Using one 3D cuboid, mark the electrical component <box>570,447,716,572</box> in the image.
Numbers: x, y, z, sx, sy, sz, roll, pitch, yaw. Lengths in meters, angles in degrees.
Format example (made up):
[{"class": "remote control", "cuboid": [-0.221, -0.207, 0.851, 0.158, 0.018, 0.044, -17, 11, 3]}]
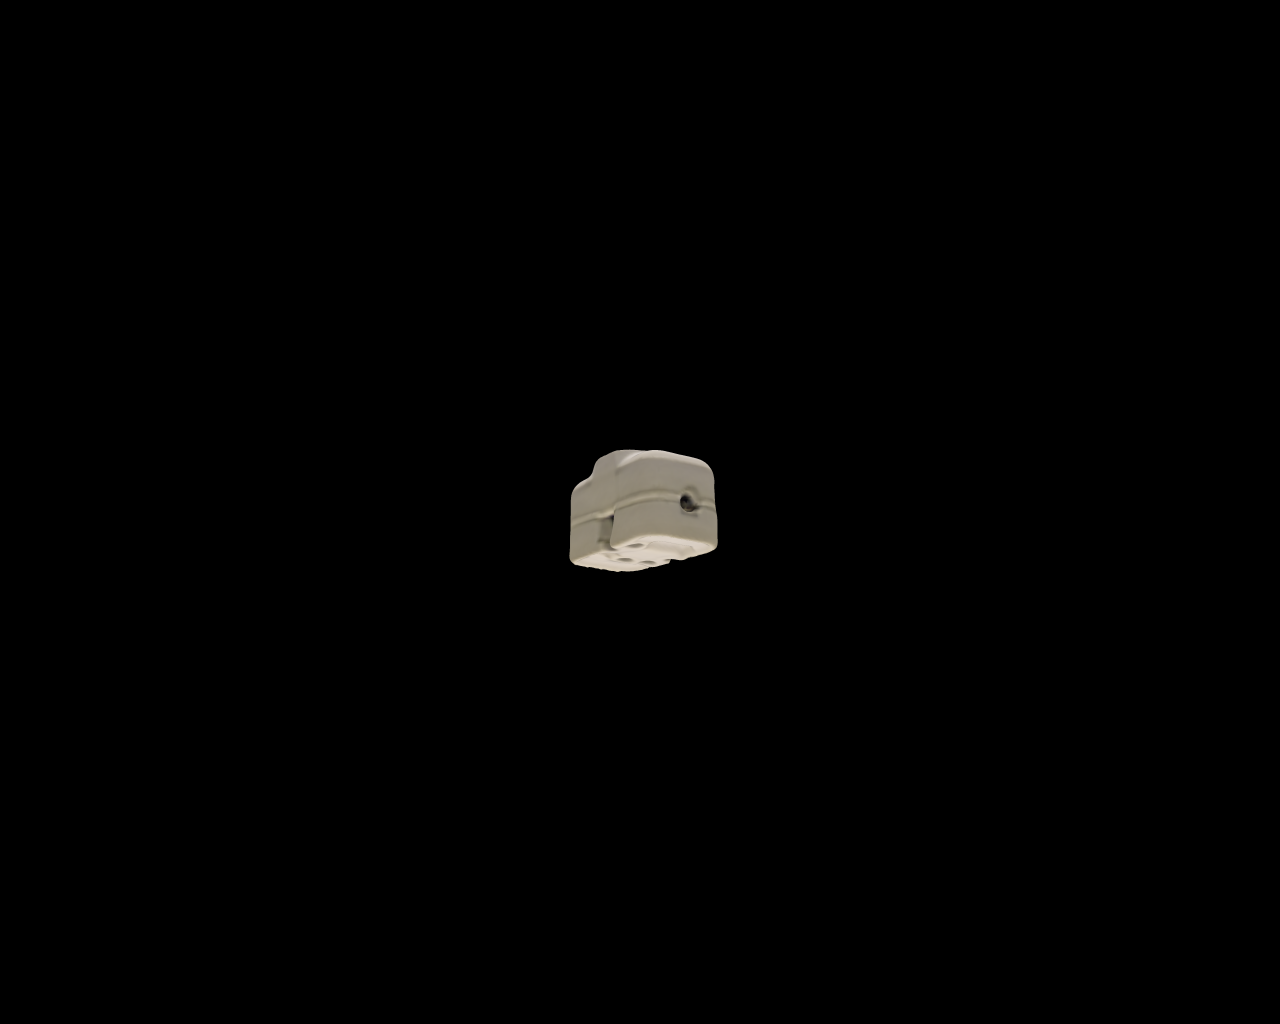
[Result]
[{"class": "electrical component", "cuboid": [0.001, -0.003, 0.650, 0.054, 0.059, 0.095, 11, -19, -34]}]
